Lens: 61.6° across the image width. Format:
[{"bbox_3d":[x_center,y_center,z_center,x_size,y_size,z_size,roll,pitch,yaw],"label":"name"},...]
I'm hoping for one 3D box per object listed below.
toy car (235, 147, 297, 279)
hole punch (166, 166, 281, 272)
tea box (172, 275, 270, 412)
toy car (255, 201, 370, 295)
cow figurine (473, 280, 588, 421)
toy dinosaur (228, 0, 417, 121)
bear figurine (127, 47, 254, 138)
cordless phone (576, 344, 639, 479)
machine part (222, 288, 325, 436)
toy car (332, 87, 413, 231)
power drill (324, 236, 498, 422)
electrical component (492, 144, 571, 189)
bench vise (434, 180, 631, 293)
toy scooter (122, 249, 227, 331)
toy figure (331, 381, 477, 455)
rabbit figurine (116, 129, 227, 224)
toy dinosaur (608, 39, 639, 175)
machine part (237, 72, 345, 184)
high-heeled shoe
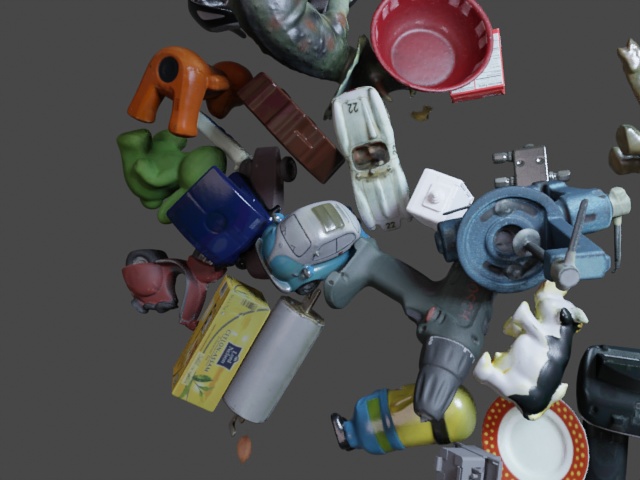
[{"bbox_3d":[-0.080,-0.041,0.822,0.089,0.053,0.202,-1,84,30],"label":"toy car"},{"bbox_3d":[-0.142,-0.034,0.776,0.142,0.092,0.116,-42,73,12],"label":"hole punch"},{"bbox_3d":[-0.146,0.146,0.782,0.068,0.098,0.169,28,94,-16],"label":"tea box"},{"bbox_3d":[-0.002,-0.002,0.732,0.162,0.103,0.109,-21,68,-20],"label":"toy car"},{"bbox_3d":[0.263,0.122,0.632,0.098,0.068,0.167,36,80,25],"label":"cow figurine"},{"bbox_3d":[-0.037,-0.297,0.722,0.131,0.404,0.192,-28,48,43],"label":"toy dinosaur"},{"bbox_3d":[-0.178,-0.222,0.828,0.120,0.196,0.131,23,101,19],"label":"bear figurine"},{"bbox_3d":[0.361,0.216,0.594,0.147,0.088,0.184,5,94,23],"label":"cordless phone"},{"bbox_3d":[-0.066,0.169,0.766,0.079,0.079,0.243,32,95,24],"label":"machine part"},{"bbox_3d":[0.072,-0.105,0.731,0.074,0.056,0.201,-14,108,13],"label":"toy car"},{"bbox_3d":[0.107,0.086,0.673,0.208,0.085,0.232,19,60,36],"label":"power drill"},{"bbox_3d":[0.276,-0.094,0.703,0.094,0.021,0.063,-4,79,22],"label":"electrical component"},{"bbox_3d":[0.245,-0.001,0.576,0.224,0.241,0.128,-1,105,4],"label":"bench vise"},{"bbox_3d":[-0.233,0.079,0.853,0.184,0.075,0.135,-5,80,16],"label":"toy scooter"},{"bbox_3d":[0.108,0.227,0.684,0.180,0.082,0.089,-24,85,11],"label":"toy figure"},{"bbox_3d":[-0.227,-0.103,0.852,0.170,0.121,0.159,4,92,29],"label":"rabbit figurine"},{"bbox_3d":[0.478,-0.038,0.570,0.199,0.105,0.471,-30,75,11],"label":"toy dinosaur"},{"bbox_3d":[-0.038,-0.159,0.765,0.056,0.179,0.179,-43,68,7],"label":"machine part"},{"bbox_3d":[-0.076,-0.373,0.829,0.249,0.145,0.086,-12,78,22],"label":"high-heeled shoe"}]
